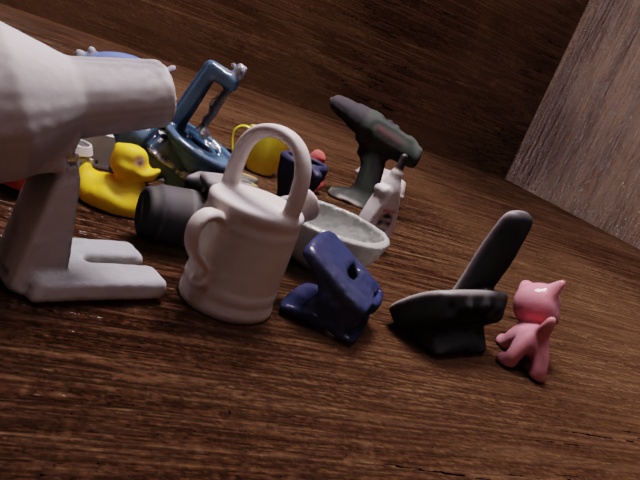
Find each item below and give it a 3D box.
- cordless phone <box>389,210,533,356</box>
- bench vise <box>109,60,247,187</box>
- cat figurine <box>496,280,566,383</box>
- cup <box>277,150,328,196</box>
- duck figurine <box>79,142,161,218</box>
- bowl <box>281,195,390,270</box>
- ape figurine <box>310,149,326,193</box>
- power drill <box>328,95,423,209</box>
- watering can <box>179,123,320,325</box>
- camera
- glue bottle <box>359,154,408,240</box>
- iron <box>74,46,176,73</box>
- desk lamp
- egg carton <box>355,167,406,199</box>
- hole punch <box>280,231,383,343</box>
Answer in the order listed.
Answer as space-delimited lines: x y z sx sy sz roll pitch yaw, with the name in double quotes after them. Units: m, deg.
0.179 0.041 0.696 0.148 0.185 0.093 4 24 -46 "cordless phone"
-0.198 -0.162 0.809 0.208 0.220 0.121 15 17 -19 "bench vise"
0.281 0.103 0.746 0.067 0.118 0.128 23 17 7 "cat figurine"
-0.036 -0.100 1.033 0.092 0.095 0.117 11 19 -31 "cup"
-0.253 -0.083 0.728 0.104 0.086 0.077 19 17 -8 "duck figurine"
0.007 0.003 0.799 0.167 0.075 0.167 20 17 -6 "bowl"
-0.017 -0.146 1.207 0.078 0.092 0.076 8 21 -37 "ape figurine"
0.097 -0.183 1.257 0.229 0.208 0.075 22 16 2 "power drill"
-0.065 -0.024 0.584 0.101 0.194 0.173 23 17 6 "watering can"
-0.149 -0.039 0.693 0.137 0.101 0.142 10 20 -34 "camera"
0.109 -0.064 0.961 0.037 0.173 0.078 34 21 37 "glue bottle"
-0.426 -0.326 1.181 0.259 0.141 0.118 9 20 -35 "iron"
-0.217 -0.062 0.484 0.204 0.213 0.117 4 24 -45 "desk lamp"
0.149 -0.140 1.430 0.107 0.069 0.150 15 18 -21 "egg carton"
0.023 0.049 0.646 0.101 0.091 0.109 24 17 9 "hole punch"
